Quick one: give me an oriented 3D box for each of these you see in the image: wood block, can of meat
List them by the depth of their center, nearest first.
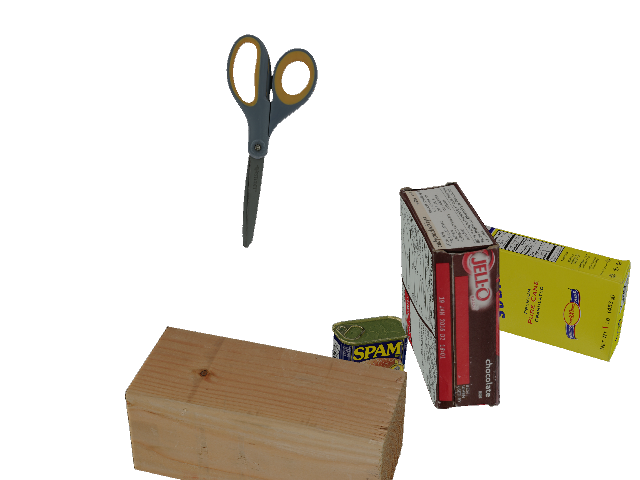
[{"bbox_3d":[-0.041,0.146,0.862,0.206,0.090,0.090,10,36,13],"label":"wood block"},{"bbox_3d":[0.064,0.153,1.412,0.102,0.084,0.057,-6,26,-21],"label":"can of meat"}]

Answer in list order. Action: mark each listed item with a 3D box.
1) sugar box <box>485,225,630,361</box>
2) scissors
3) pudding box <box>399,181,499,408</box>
[{"bbox_3d":[0.197,0.045,1.009,0.176,0.093,0.048,13,34,21],"label":"sugar box"},{"bbox_3d":[-0.042,-0.099,1.029,0.096,0.202,0.016,-9,3,-1],"label":"scissors"},{"bbox_3d":[0.069,0.026,0.585,0.039,0.090,0.113,-4,20,-5],"label":"pudding box"}]
